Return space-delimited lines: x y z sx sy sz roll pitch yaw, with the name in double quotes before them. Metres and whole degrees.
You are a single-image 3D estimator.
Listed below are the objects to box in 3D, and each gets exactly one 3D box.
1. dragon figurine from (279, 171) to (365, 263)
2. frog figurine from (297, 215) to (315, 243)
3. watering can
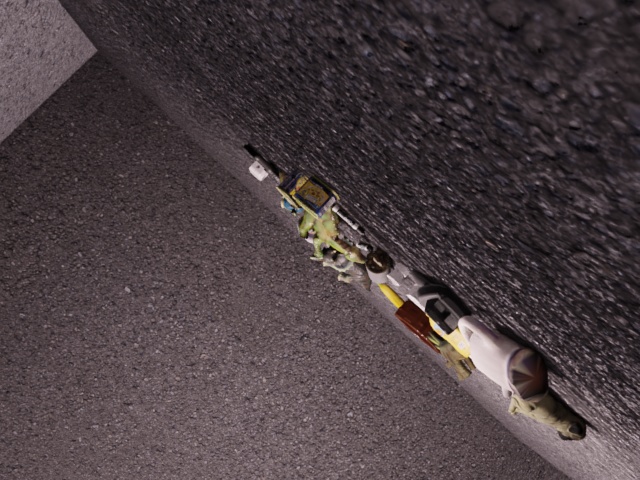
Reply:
"dragon figurine" 0.005 -0.083 1.649 0.411 0.123 0.240 55 156 1
"frog figurine" -0.019 -0.033 1.977 0.138 0.125 0.156 21 157 12
"watering can" 0.463 0.318 1.263 0.343 0.104 0.226 52 170 -25
